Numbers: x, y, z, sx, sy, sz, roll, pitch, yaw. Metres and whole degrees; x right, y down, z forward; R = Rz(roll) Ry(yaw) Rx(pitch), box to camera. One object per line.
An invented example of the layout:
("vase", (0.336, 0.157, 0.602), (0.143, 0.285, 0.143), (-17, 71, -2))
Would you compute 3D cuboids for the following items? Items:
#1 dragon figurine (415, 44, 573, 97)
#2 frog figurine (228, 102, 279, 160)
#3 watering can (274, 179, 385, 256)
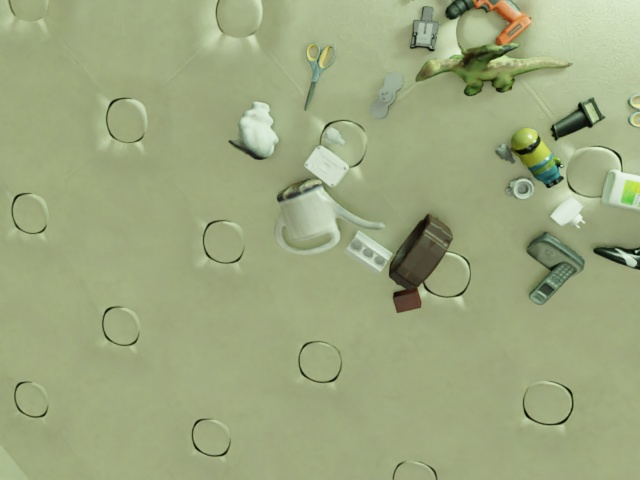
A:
("dragon figurine", (0.451, -0.452, 1.320), (0.409, 0.244, 0.122), (-5, 96, 14))
("frog figurine", (-0.180, -0.322, 1.527), (0.136, 0.124, 0.159), (27, 97, -29))
("watering can", (0.005, -0.077, 1.527), (0.345, 0.105, 0.223), (-17, 97, 24))
